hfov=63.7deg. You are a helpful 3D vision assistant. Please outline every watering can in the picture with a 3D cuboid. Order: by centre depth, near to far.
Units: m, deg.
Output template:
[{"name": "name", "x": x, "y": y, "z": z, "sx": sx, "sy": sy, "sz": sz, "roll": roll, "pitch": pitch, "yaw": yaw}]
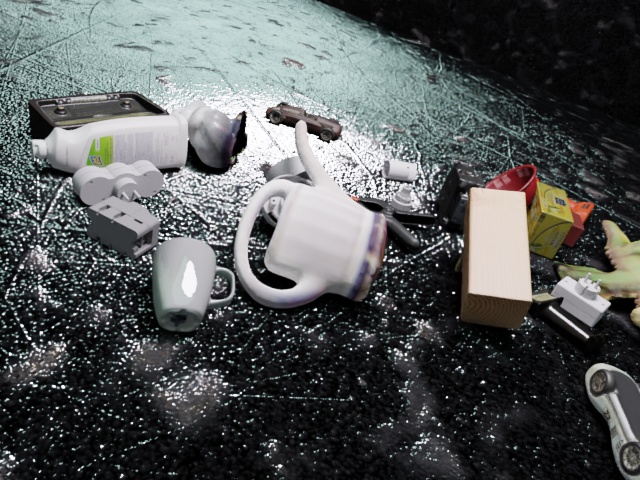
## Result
[{"name": "watering can", "x": 0.002, "y": -0.041, "z": 0.806, "sx": 0.224, "sy": 0.102, "sz": 0.355, "roll": 20, "pitch": 56, "yaw": -2}]

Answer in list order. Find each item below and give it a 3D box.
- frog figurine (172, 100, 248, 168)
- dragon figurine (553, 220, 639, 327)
[{"name": "frog figurine", "x": -0.229, "y": -0.213, "z": 1.005, "sx": 0.160, "sy": 0.124, "sz": 0.136, "roll": 18, "pitch": -10, "yaw": 6}, {"name": "dragon figurine", "x": 0.581, "y": 0.055, "z": 1.007, "sx": 0.243, "sy": 0.120, "sz": 0.418, "roll": 2, "pitch": 25, "yaw": -8}]
